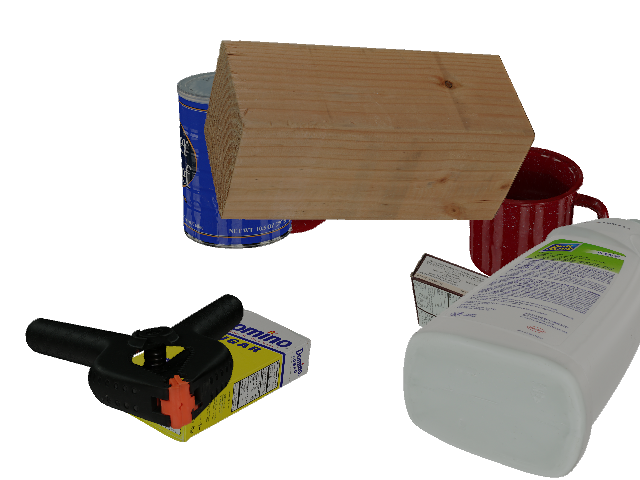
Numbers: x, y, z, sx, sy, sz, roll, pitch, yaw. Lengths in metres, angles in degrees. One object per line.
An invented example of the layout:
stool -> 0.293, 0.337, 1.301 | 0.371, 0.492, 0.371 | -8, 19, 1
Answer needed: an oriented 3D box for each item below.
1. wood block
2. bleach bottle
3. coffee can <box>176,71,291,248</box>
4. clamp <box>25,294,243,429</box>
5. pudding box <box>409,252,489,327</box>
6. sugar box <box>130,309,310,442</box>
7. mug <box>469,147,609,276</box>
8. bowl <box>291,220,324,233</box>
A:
wood block -> 0.031, -0.075, 0.751 | 0.205, 0.091, 0.090 | 0, -40, -17
bleach bottle -> 0.149, 0.040, 0.619 | 0.103, 0.068, 0.250 | 14, 27, 31
coffee can -> -0.078, -0.076, 0.981 | 0.103, 0.140, 0.103 | 0, 22, 0
clamp -> -0.106, 0.077, 0.738 | 0.164, 0.036, 0.210 | -9, 14, -23
pudding box -> 0.152, 0.069, 1.108 | 0.114, 0.039, 0.090 | 19, -34, 26
sugar box -> -0.098, 0.120, 0.991 | 0.093, 0.048, 0.175 | 22, 30, 31
mug -> 0.174, -0.017, 0.861 | 0.117, 0.081, 0.093 | 10, 35, 20
bowl -> -0.044, -0.052, 1.284 | 0.162, 0.055, 0.162 | 4, 26, -2
